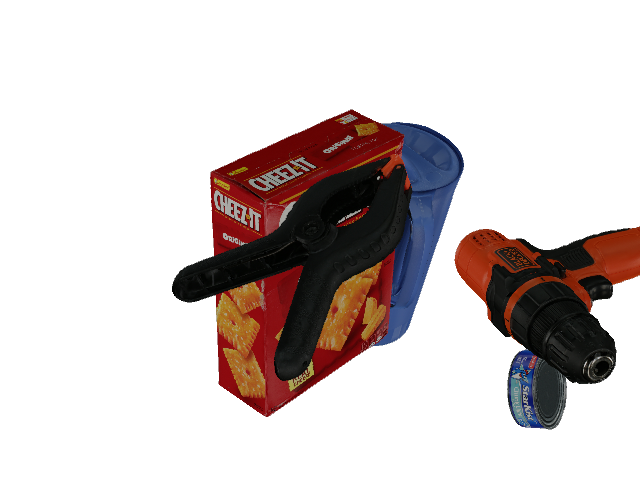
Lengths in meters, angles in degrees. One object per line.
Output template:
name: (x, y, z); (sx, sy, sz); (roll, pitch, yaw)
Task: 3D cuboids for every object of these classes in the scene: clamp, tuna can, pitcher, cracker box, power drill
clamp: (0.000, 0.013, 0.676); (0.120, 0.171, 0.039); (45, -13, 36)
tuna can: (0.235, 0.160, 1.156); (0.034, 0.086, 0.085); (-3, -2, 35)
pitcher: (0.070, 0.005, 1.169); (0.145, 0.243, 0.149); (26, 41, 20)
cracker box: (-0.009, 0.019, 0.900); (0.072, 0.214, 0.163); (29, 41, 34)
power drill: (0.211, 0.031, 0.758); (0.187, 0.057, 0.184); (-10, 28, -15)
